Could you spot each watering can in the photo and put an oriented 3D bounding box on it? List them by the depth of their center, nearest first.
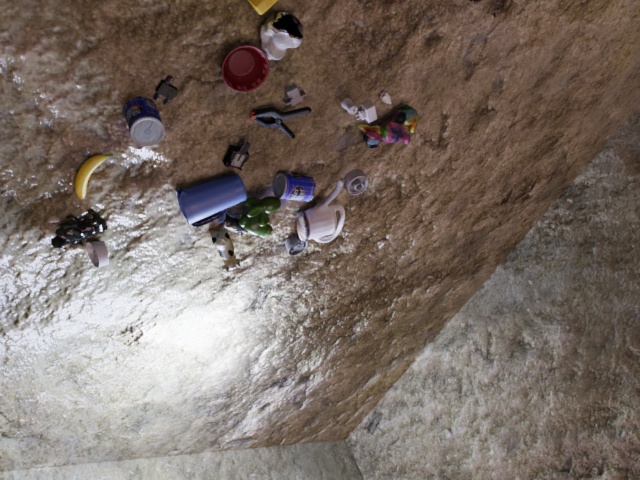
[{"bbox_3d":[0.007,-0.112,2.220,0.225,0.339,0.106,-15,45,-19],"label":"watering can"}]

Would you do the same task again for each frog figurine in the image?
[{"bbox_3d":[-0.128,-0.652,1.665,0.137,0.124,0.157,-2,-14,-20],"label":"frog figurine"}]
